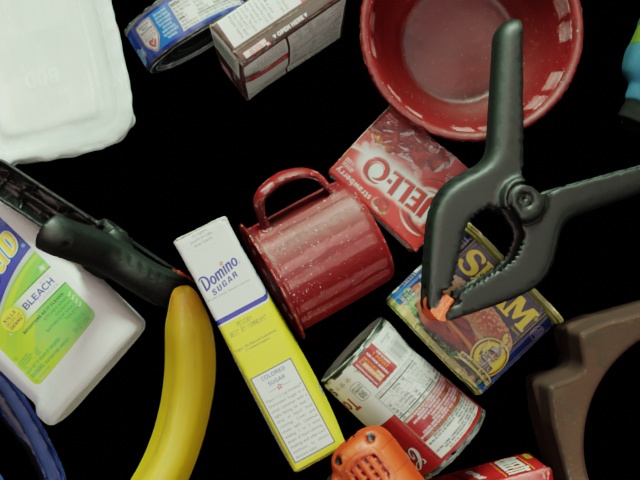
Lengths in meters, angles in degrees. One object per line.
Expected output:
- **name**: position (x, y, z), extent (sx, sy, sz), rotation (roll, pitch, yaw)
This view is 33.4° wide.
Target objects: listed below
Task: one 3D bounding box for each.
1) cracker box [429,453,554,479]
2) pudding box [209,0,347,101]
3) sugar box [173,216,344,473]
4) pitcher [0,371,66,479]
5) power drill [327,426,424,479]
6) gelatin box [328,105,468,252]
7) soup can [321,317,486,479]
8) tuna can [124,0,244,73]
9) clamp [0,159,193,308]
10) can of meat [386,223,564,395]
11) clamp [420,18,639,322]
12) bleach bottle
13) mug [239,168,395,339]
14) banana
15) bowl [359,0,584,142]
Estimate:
- **cracker box**: position (0.077, 0.262, 0.765), extent (0.213, 0.072, 0.164), rotation (-14, 89, -3)
- **pudding box**: position (-0.027, -0.146, 0.748), extent (0.090, 0.113, 0.039), rotation (-36, 89, -4)
- **sugar box**: position (-0.042, 0.070, 0.753), extent (0.048, 0.093, 0.176), rotation (-26, 91, -4)
- **pitcher**: position (-0.251, 0.209, 0.733), extent (0.149, 0.145, 0.243), rotation (-32, 94, 9)
- **power drill**: position (0.020, 0.241, 0.690), extent (0.188, 0.057, 0.184), rotation (-36, 82, 5)
- **gelatin box**: position (0.062, -0.046, 0.791), extent (0.089, 0.030, 0.073), rotation (43, 88, -1)
- **soup can**: position (0.060, 0.113, 0.769), extent (0.102, 0.068, 0.068), rotation (43, 87, -1)
- **tuna can**: position (-0.094, -0.154, 0.758), extent (0.086, 0.086, 0.034), rotation (-31, 93, -3)
- **clamp**: position (-0.148, 0.008, 0.726), extent (0.171, 0.120, 0.039), rotation (32, 98, -35)
- **can of meat**: position (0.110, 0.050, 0.779), extent (0.084, 0.057, 0.102), rotation (-44, 91, 0)
- **clamp**: position (0.146, -0.025, 0.736), extent (0.164, 0.036, 0.210), rotation (31, 83, -5)
- **bleach bottle**: position (-0.248, 0.012, 0.762), extent (0.251, 0.068, 0.102), rotation (41, 86, 1)
- **mug**: position (-0.005, 0.001, 0.754), extent (0.081, 0.093, 0.117), rotation (-29, 116, -8)
- **banana**: position (-0.108, 0.130, 0.763), extent (0.037, 0.069, 0.198), rotation (20, 92, 29)
- **bowl**: position (0.107, -0.149, 0.782), extent (0.162, 0.055, 0.162), rotation (0, 89, -3)
